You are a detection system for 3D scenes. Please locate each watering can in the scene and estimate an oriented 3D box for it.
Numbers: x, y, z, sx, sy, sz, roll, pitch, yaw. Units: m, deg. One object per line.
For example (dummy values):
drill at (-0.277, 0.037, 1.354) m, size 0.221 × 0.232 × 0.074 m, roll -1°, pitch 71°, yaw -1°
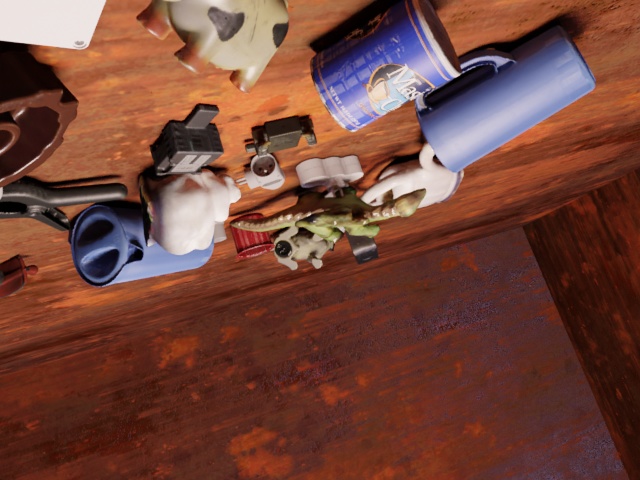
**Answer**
watering can at (0.220, -0.135, 1.120) m, size 0.225 × 0.105 × 0.342 m, roll -13°, pitch 168°, yaw -26°

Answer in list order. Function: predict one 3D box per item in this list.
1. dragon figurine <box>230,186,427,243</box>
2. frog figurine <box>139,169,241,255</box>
dragon figurine at (0.003, -0.051, 1.013) m, size 0.410 × 0.122 × 0.242 m, roll -9°, pitch 179°, yaw 2°
frog figurine at (-0.194, -0.051, 0.812) m, size 0.160 × 0.137 × 0.122 m, roll -11°, pitch -178°, yaw -26°
